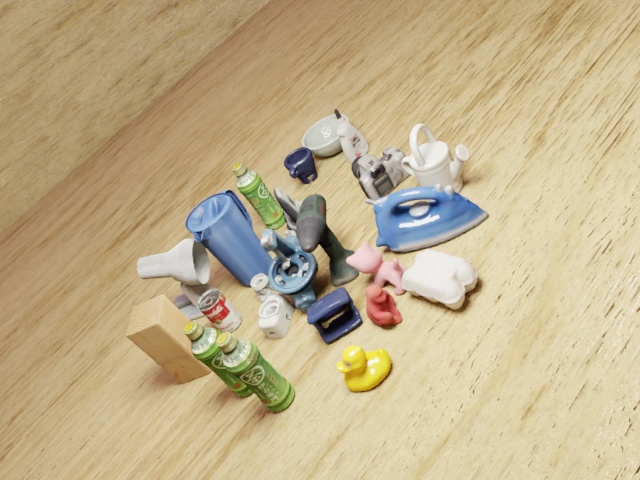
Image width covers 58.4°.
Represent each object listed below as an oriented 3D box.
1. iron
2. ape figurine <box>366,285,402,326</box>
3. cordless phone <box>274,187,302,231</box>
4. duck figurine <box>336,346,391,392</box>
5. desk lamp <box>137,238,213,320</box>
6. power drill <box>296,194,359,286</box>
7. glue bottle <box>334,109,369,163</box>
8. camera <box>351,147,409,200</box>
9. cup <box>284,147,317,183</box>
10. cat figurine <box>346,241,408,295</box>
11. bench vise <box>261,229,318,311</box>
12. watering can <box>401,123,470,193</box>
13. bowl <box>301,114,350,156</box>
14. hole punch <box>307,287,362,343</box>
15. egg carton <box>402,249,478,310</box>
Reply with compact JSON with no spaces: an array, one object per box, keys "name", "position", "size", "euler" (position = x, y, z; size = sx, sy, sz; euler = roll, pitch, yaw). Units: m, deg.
[{"name":"iron","position":[0.232,-0.071,1.292],"size":[0.257,0.142,0.118],"euler":[-15,40,24]},{"name":"ape figurine","position":[0.124,0.131,1.189],"size":[0.076,0.092,0.078],"euler":[-4,46,34]},{"name":"cordless phone","position":[-0.066,-0.087,1.504],"size":[0.094,0.186,0.147],"euler":[-32,36,4]},{"name":"duck figurine","position":[0.080,0.236,1.108],"size":[0.104,0.086,0.077],"euler":[-31,36,5]},{"name":"desk lamp","position":[-0.357,0.104,1.488],"size":[0.203,0.214,0.118],"euler":[-21,38,18]},{"name":"power drill","position":[0.012,0.005,1.320],"size":[0.075,0.209,0.229],"euler":[-24,37,14]},{"name":"glue bottle","position":[0.080,-0.306,1.650],"size":[0.037,0.174,0.078],"euler":[10,55,44]},{"name":"camera","position":[0.148,-0.196,1.534],"size":[0.143,0.101,0.136],"euler":[-38,36,-5]},{"name":"cup","position":[-0.052,-0.207,1.707],"size":[0.091,0.095,0.118],"euler":[-10,42,29]},{"name":"cat figurine","position":[0.127,0.053,1.253],"size":[0.127,0.118,0.067],"euler":[7,53,42]},{"name":"bench vise","position":[-0.087,0.040,1.347],"size":[0.121,0.220,0.207],"euler":[-35,36,-1]},{"name":"watering can","position":[0.270,-0.192,1.356],"size":[0.172,0.195,0.101],"euler":[-15,40,24]},{"name":"bowl","position":[0.031,-0.312,1.780],"size":[0.167,0.075,0.167],"euler":[-21,38,18]},{"name":"hole punch","position":[0.020,0.152,1.246],"size":[0.108,0.091,0.101],"euler":[-33,36,2]},{"name":"egg carton","position":[0.244,0.079,1.174],"size":[0.149,0.070,0.107],"euler":[16,59,46]}]
